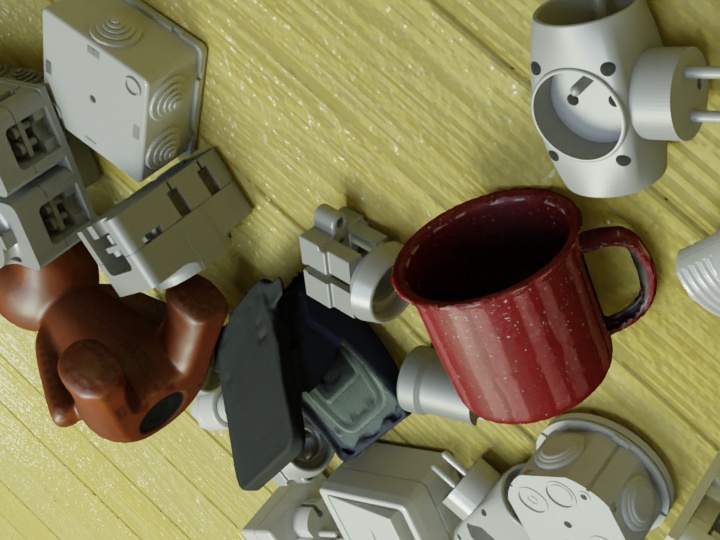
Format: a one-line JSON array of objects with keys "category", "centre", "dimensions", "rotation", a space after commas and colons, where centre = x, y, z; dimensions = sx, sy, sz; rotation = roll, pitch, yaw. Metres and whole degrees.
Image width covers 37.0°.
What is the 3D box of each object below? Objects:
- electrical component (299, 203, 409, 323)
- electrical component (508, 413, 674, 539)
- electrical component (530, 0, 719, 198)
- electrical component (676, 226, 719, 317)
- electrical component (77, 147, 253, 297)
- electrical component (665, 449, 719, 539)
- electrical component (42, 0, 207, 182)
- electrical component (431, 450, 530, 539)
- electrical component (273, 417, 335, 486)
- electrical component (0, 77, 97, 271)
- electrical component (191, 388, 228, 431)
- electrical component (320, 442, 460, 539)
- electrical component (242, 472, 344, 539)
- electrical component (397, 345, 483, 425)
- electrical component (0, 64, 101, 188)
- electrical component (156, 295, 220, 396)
[{"category": "electrical component", "centre": [0.000, 0.000, 0.609], "dimensions": [0.055, 0.048, 0.066], "rotation": [29, 140, 34]}, {"category": "electrical component", "centre": [0.126, 0.123, 0.590], "dimensions": [0.080, 0.051, 0.080], "rotation": [26, 138, 26]}, {"category": "electrical component", "centre": [0.113, -0.071, 0.432], "dimensions": [0.079, 0.044, 0.077], "rotation": [9, 129, 39]}, {"category": "electrical component", "centre": [0.167, -0.004, 0.440], "dimensions": [0.043, 0.043, 0.081], "rotation": [50, 143, -4]}, {"category": "electrical component", "centre": [-0.116, -0.026, 0.661], "dimensions": [0.050, 0.089, 0.055], "rotation": [-13, 113, 50]}, {"category": "electrical component", "centre": [0.175, 0.159, 0.530], "dimensions": [0.060, 0.105, 0.186], "rotation": [30, 140, 22]}, {"category": "electrical component", "centre": [-0.144, -0.112, 0.644], "dimensions": [0.100, 0.048, 0.099], "rotation": [36, 141, 15]}, {"category": "electrical component", "centre": [0.078, 0.142, 0.661], "dimensions": [0.079, 0.043, 0.077], "rotation": [40, 143, 10]}, {"category": "electrical component", "centre": [-0.047, 0.125, 0.769], "dimensions": [0.066, 0.048, 0.055], "rotation": [53, 150, -8]}, {"category": "electrical component", "centre": [-0.270, -0.072, 0.712], "dimensions": [0.186, 0.060, 0.105], "rotation": [15, 133, 36]}, {"category": "electrical component", "centre": [-0.098, 0.102, 0.807], "dimensions": [0.061, 0.035, 0.035], "rotation": [-12, 114, 46]}, {"category": "electrical component", "centre": [0.019, 0.158, 0.719], "dimensions": [0.096, 0.061, 0.061], "rotation": [0, 123, 45]}, {"category": "electrical component", "centre": [-0.035, 0.186, 0.791], "dimensions": [0.077, 0.065, 0.047], "rotation": [-14, 116, 50]}, {"category": "electrical component", "centre": [0.051, 0.068, 0.625], "dimensions": [0.046, 0.040, 0.040], "rotation": [13, 132, 31]}, {"category": "electrical component", "centre": [-0.237, -0.094, 0.752], "dimensions": [0.100, 0.048, 0.099], "rotation": [15, 132, 36]}, {"category": "electrical component", "centre": [-0.147, 0.059, 0.803], "dimensions": [0.077, 0.043, 0.079], "rotation": [-14, 92, 34]}]
